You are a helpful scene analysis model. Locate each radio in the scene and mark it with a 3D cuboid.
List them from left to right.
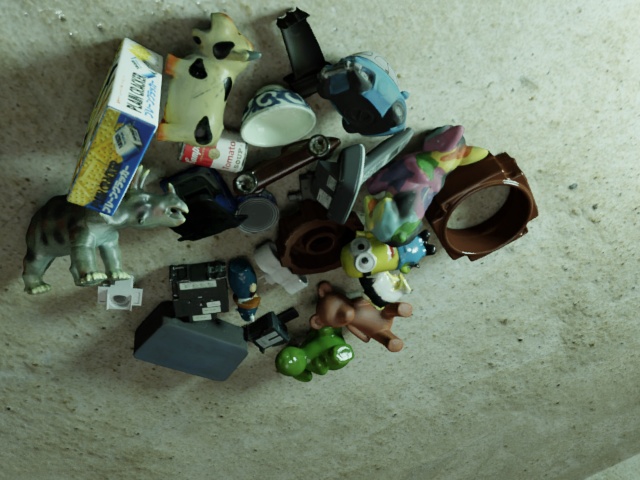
[{"bbox_3d":[-0.279,0.226,1.186,0.229,0.073,0.131,25,119,-32],"label":"radio"}]

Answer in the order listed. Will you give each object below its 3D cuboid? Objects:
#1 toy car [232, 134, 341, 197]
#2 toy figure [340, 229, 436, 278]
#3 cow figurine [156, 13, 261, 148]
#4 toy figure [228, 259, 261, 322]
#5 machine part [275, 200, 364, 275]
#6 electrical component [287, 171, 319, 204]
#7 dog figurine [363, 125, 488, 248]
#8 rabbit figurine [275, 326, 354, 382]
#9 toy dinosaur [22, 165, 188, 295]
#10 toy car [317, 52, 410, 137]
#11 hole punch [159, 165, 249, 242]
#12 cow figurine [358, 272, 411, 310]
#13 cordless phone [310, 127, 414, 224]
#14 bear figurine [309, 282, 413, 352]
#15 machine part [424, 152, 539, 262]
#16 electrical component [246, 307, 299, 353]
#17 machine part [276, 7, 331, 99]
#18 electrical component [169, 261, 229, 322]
[{"bbox_3d":[-0.059,-0.131,0.920,0.202,0.089,0.053,-27,89,9],"label":"toy car"},{"bbox_3d":[0.129,0.028,1.040,0.180,0.082,0.089,-11,143,-18],"label":"toy figure"},{"bbox_3d":[-0.163,-0.231,0.787,0.127,0.086,0.194,10,104,-17],"label":"cow figurine"},{"bbox_3d":[-0.155,0.109,1.119,0.058,0.064,0.154,-19,133,-16],"label":"toy figure"},{"bbox_3d":[-0.002,-0.003,1.048,0.179,0.056,0.179,-13,142,-11],"label":"machine part"},{"bbox_3d":[-0.016,-0.098,1.000,0.094,0.021,0.063,-11,132,-5],"label":"electrical component"},{"bbox_3d":[0.186,-0.104,0.948,0.108,0.191,0.219,33,132,-27],"label":"dog figurine"},{"bbox_3d":[-0.031,0.265,1.253,0.170,0.121,0.159,-11,155,-23],"label":"rabbit figurine"},{"bbox_3d":[-0.414,-0.014,0.900,0.405,0.192,0.131,-9,175,30],"label":"toy dinosaur"},{"bbox_3d":[0.072,-0.239,0.847,0.109,0.103,0.161,-3,149,41],"label":"toy car"},{"bbox_3d":[-0.213,-0.064,0.943,0.142,0.092,0.115,-21,147,13],"label":"hole punch"},{"bbox_3d":[0.109,0.067,1.128,0.098,0.068,0.167,-38,108,8],"label":"cow figurine"},{"bbox_3d":[0.081,-0.124,0.943,0.184,0.089,0.146,-37,166,-21],"label":"cordless phone"},{"bbox_3d":[0.086,0.166,1.191,0.196,0.132,0.120,18,88,-32],"label":"bear figurine"},{"bbox_3d":[0.318,-0.062,1.071,0.201,0.087,0.200,-28,131,13],"label":"machine part"},{"bbox_3d":[-0.102,0.203,1.225,0.119,0.048,0.074,-24,132,10],"label":"electrical component"},{"bbox_3d":[-0.025,-0.283,0.829,0.084,0.039,0.138,-14,134,6],"label":"machine part"},{"bbox_3d":[-0.245,0.108,1.101,0.115,0.058,0.134,-2,131,-10],"label":"electrical component"}]
